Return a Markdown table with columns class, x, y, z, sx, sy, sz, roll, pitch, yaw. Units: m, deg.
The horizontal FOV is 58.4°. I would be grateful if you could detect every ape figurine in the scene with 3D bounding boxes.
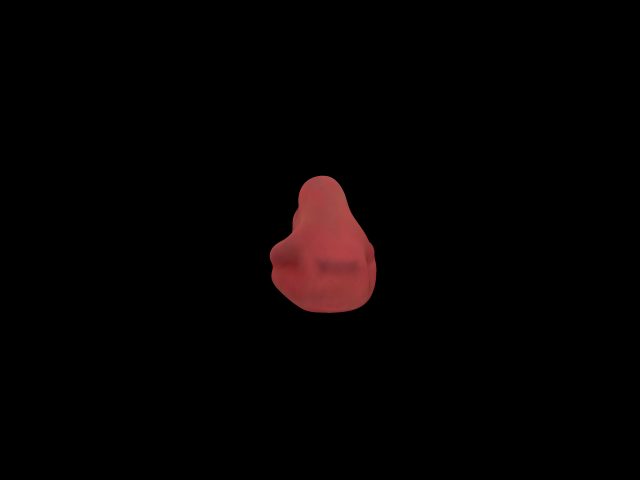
| class | x | y | z | sx | sy | sz | roll | pitch | yaw |
| --- | --- | --- | --- | --- | --- | --- | --- | --- | --- |
| ape figurine | 0.004 | 0.001 | 0.400 | 0.078 | 0.092 | 0.076 | -1 | 5 | -7 |
